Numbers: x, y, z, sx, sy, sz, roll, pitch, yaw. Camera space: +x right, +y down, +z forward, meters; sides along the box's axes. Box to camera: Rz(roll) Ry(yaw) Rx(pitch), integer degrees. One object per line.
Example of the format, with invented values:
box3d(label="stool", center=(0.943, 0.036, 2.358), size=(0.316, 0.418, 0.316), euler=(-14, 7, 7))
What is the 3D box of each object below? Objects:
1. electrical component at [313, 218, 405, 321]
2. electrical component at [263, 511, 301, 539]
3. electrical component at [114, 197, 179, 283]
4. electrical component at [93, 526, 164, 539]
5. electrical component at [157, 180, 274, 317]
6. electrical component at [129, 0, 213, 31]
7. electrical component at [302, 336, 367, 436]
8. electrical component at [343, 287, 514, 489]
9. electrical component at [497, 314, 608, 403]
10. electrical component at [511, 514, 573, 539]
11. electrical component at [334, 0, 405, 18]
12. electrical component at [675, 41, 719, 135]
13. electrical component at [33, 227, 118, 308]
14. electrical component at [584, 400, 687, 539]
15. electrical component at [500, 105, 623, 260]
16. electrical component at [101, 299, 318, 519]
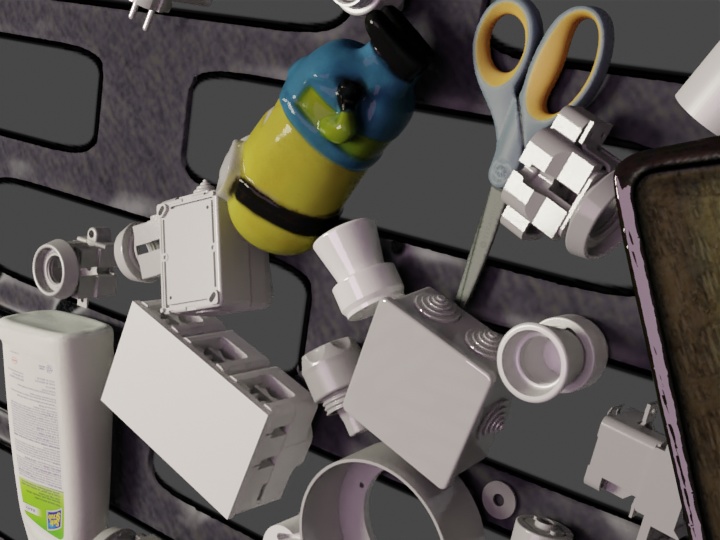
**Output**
box3d(label="electrical component", center=(0.000, 0.000, 0.700), size=(0.045, 0.045, 0.055), euler=(-33, 74, 35))
box3d(label="electrical component", center=(-0.039, 0.188, 0.746), size=(0.040, 0.046, 0.040), euler=(4, 96, 38))
box3d(label="electrical component", center=(-0.153, -0.017, 0.819), size=(0.055, 0.048, 0.066), euler=(-13, 86, 31))
box3d(label="electrical component", center=(-0.186, 0.242, 0.860), size=(0.057, 0.058, 0.078), euler=(24, 108, 31))
box3d(label="electrical component", center=(-0.102, -0.016, 0.773), size=(0.062, 0.061, 0.096), euler=(-10, 80, 38))
box3d(label="electrical component", center=(-0.153, -0.216, 0.799), size=(0.083, 0.047, 0.075), euler=(41, 117, 28))
box3d(label="electrical component", center=(-0.011, 0.079, 0.717), size=(0.043, 0.043, 0.062), euler=(-33, 75, 35))
box3d(label="electrical component", center=(0.046, 0.069, 0.660), size=(0.100, 0.048, 0.099), euler=(36, 124, 28))
box3d(label="electrical component", center=(0.111, 0.049, 0.611), size=(0.045, 0.055, 0.045), euler=(4, 96, 38))
box3d(label="electrical component", center=(0.103, 0.179, 0.639), size=(0.044, 0.044, 0.065), euler=(19, 101, 35))
box3d(label="electrical component", center=(0.000, -0.181, 0.673), size=(0.043, 0.062, 0.043), euler=(4, 96, 38))
box3d(label="electrical component", center=(0.201, -0.106, 0.535), size=(0.043, 0.043, 0.081), euler=(49, 120, 24))
box3d(label="electrical component", center=(-0.231, -0.002, 0.874), size=(0.048, 0.055, 0.066), euler=(16, 104, 36))
box3d(label="electrical component", center=(0.161, 0.108, 0.586), size=(0.064, 0.042, 0.081), euler=(24, 108, 38))
box3d(label="electrical component", center=(0.121, -0.043, 0.594), size=(0.057, 0.058, 0.078), euler=(42, 118, 31))
box3d(label="electrical component", center=(-0.109, 0.094, 0.783), size=(0.150, 0.062, 0.089), euler=(35, 114, 31))
